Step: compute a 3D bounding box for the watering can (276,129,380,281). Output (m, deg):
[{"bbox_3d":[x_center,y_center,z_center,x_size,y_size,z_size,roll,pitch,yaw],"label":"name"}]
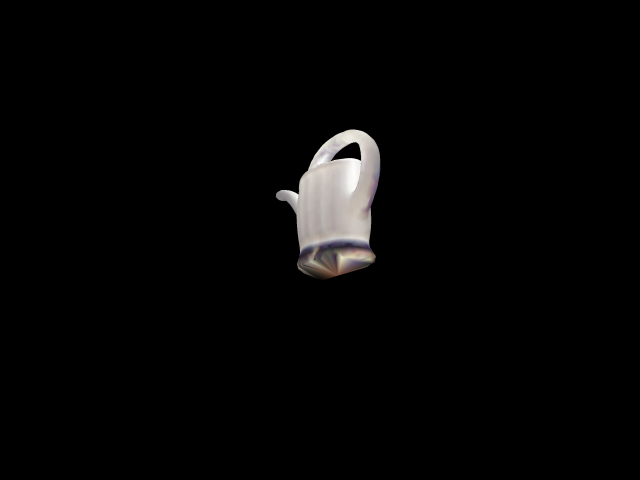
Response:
[{"bbox_3d":[0.003,-0.043,0.850,0.104,0.227,0.343,8,-18,-25],"label":"watering can"}]
